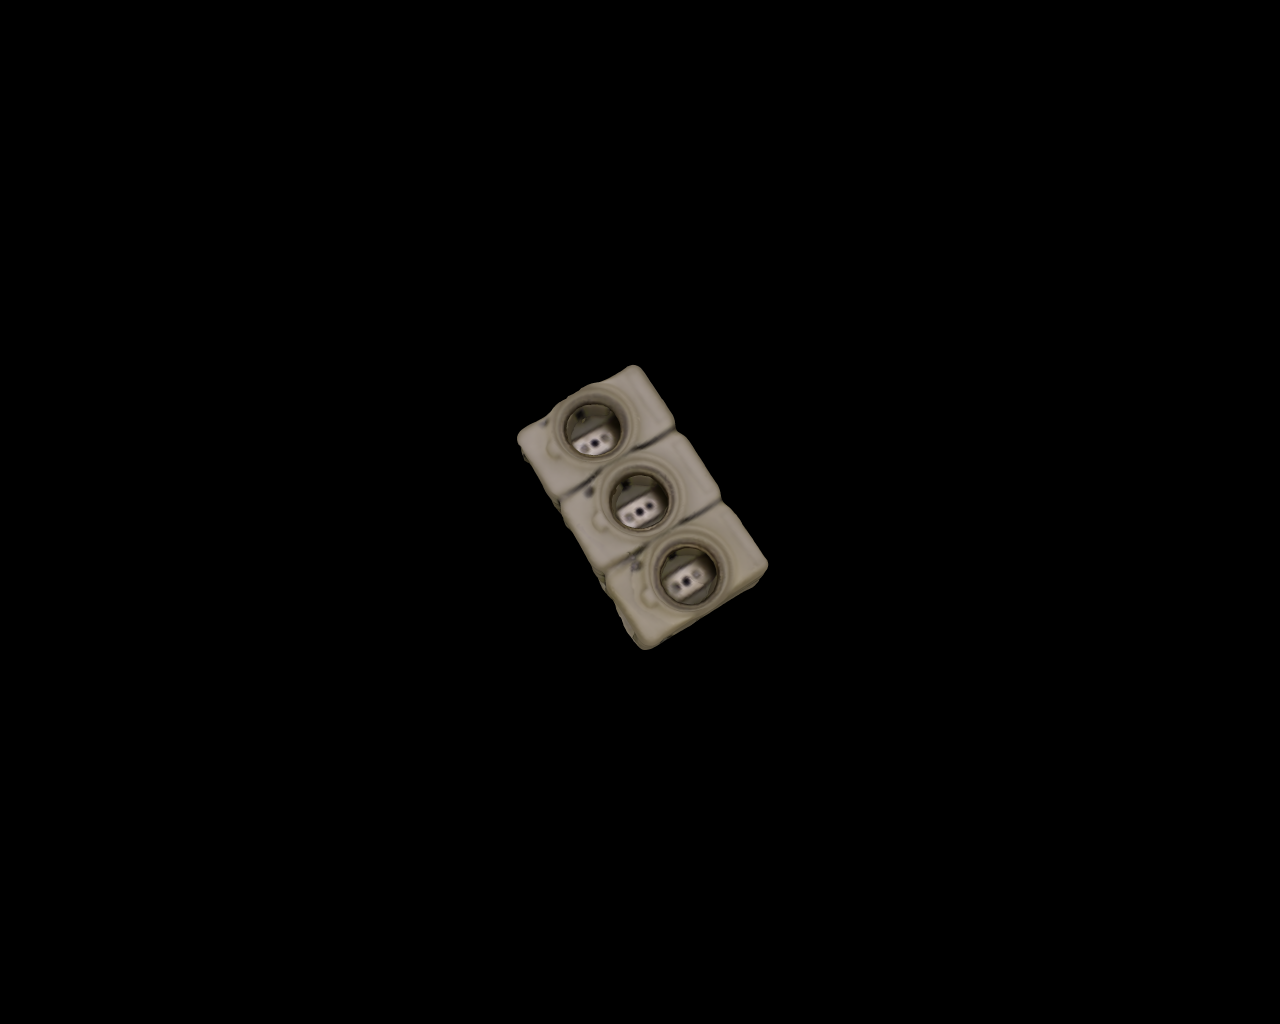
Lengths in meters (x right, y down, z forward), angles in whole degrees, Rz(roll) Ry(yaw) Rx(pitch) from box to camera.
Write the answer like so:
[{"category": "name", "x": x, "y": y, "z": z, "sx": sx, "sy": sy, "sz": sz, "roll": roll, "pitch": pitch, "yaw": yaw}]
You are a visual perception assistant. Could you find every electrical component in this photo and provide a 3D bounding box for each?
[{"category": "electrical component", "x": 0.001, "y": -0.003, "z": 0.650, "sx": 0.089, "sy": 0.150, "sz": 0.061, "roll": -31, "pitch": -11, "yaw": -7}]
